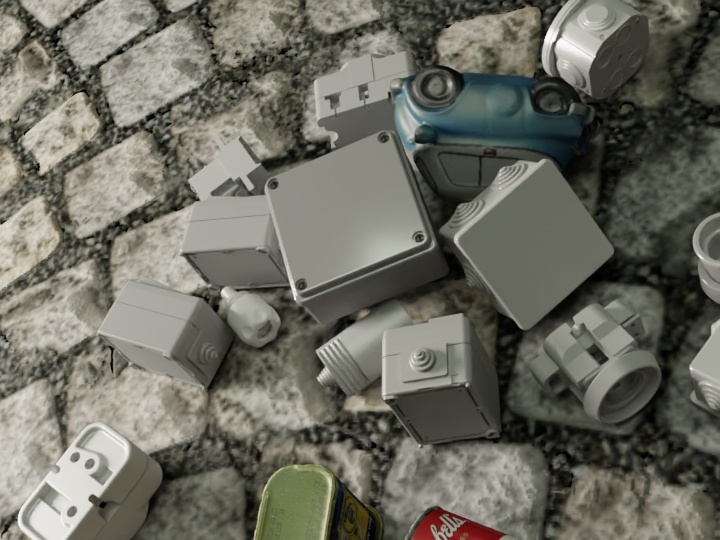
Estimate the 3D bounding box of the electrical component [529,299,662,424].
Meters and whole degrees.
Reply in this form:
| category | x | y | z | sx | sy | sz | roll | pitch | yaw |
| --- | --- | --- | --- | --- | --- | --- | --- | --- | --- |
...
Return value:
| category | x | y | z | sx | sy | sz | roll | pitch | yaw |
| --- | --- | --- | --- | --- | --- | --- | --- | --- | --- |
| electrical component | 0.162 | 0.064 | 0.715 | 0.078 | 0.058 | 0.057 | -36 | 48 | -2 |

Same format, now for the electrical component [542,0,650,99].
| category | x | y | z | sx | sy | sz | roll | pitch | yaw |
| --- | --- | --- | --- | --- | --- | --- | --- | --- | --- |
| electrical component | 0.188 | -0.180 | 0.855 | 0.080 | 0.080 | 0.051 | -43 | 57 | -8 |

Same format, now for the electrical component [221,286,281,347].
| category | x | y | z | sx | sy | sz | roll | pitch | yaw |
| --- | --- | --- | --- | --- | --- | --- | --- | --- | --- |
| electrical component | -0.092 | 0.033 | 0.861 | 0.035 | 0.035 | 0.061 | -42 | 50 | -7 |

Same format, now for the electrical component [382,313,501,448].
| category | x | y | z | sx | sy | sz | roll | pitch | yaw |
| --- | --- | --- | --- | --- | --- | --- | --- | --- | --- |
| electrical component | 0.054 | 0.071 | 0.732 | 0.062 | 0.096 | 0.061 | -11 | 53 | 17 |

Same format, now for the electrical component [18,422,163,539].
| category | x | y | z | sx | sy | sz | roll | pitch | yaw |
| --- | --- | --- | --- | --- | --- | --- | --- | --- | --- |
| electrical component | -0.196 | 0.170 | 0.798 | 0.054 | 0.059 | 0.095 | 26 | 71 | 34 |

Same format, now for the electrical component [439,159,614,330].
| category | x | y | z | sx | sy | sz | roll | pitch | yaw |
| --- | --- | --- | --- | --- | --- | --- | --- | --- | --- |
| electrical component | 0.117 | -0.020 | 0.768 | 0.100 | 0.099 | 0.048 | -41 | 17 | -6 |

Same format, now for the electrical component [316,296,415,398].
| category | x | y | z | sx | sy | sz | roll | pitch | yaw |
| --- | --- | --- | --- | --- | --- | --- | --- | --- | --- |
| electrical component | 0.004 | 0.060 | 0.795 | 0.081 | 0.043 | 0.043 | -35 | 51 | -2 |

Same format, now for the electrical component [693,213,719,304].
| category | x | y | z | sx | sy | sz | roll | pitch | yaw |
| --- | --- | --- | --- | --- | --- | --- | --- | --- | --- |
| electrical component | 0.250 | -0.006 | 0.725 | 0.045 | 0.055 | 0.045 | -11 | 54 | 16 |

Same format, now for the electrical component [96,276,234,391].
| category | x | y | z | sx | sy | sz | roll | pitch | yaw |
| --- | --- | --- | --- | --- | --- | --- | --- | --- | --- |
| electrical component | -0.147 | 0.050 | 0.856 | 0.096 | 0.061 | 0.061 | 12 | 64 | 30 |

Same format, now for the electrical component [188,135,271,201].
| category | x | y | z | sx | sy | sz | roll | pitch | yaw |
| --- | --- | --- | --- | --- | --- | --- | --- | --- | --- |
| electrical component | -0.111 | -0.074 | 0.938 | 0.064 | 0.042 | 0.081 | -38 | 51 | 1 |

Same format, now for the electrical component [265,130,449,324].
| category | x | y | z | sx | sy | sz | roll | pitch | yaw |
| --- | --- | --- | --- | --- | --- | --- | --- | --- | --- |
| electrical component | -0.003 | -0.032 | 0.792 | 0.109 | 0.056 | 0.108 | -22 | 61 | 8 |

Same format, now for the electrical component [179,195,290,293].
| category | x | y | z | sx | sy | sz | roll | pitch | yaw |
| --- | --- | --- | --- | --- | --- | --- | --- | --- | --- |
| electrical component | -0.088 | -0.025 | 0.881 | 0.096 | 0.061 | 0.061 | -4 | 56 | 22 |

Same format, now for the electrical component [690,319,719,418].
| category | x | y | z | sx | sy | sz | roll | pitch | yaw |
| --- | --- | --- | --- | --- | --- | --- | --- | --- | --- |
| electrical component | 0.267 | 0.059 | 0.677 | 0.100 | 0.048 | 0.099 | 29 | 72 | 36 |

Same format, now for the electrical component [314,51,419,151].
| category | x | y | z | sx | sy | sz | roll | pitch | yaw |
| --- | --- | --- | --- | --- | --- | --- | --- | --- | --- |
| electrical component | 0.010 | -0.147 | 0.928 | 0.089 | 0.050 | 0.055 | -15 | 54 | 13 |
